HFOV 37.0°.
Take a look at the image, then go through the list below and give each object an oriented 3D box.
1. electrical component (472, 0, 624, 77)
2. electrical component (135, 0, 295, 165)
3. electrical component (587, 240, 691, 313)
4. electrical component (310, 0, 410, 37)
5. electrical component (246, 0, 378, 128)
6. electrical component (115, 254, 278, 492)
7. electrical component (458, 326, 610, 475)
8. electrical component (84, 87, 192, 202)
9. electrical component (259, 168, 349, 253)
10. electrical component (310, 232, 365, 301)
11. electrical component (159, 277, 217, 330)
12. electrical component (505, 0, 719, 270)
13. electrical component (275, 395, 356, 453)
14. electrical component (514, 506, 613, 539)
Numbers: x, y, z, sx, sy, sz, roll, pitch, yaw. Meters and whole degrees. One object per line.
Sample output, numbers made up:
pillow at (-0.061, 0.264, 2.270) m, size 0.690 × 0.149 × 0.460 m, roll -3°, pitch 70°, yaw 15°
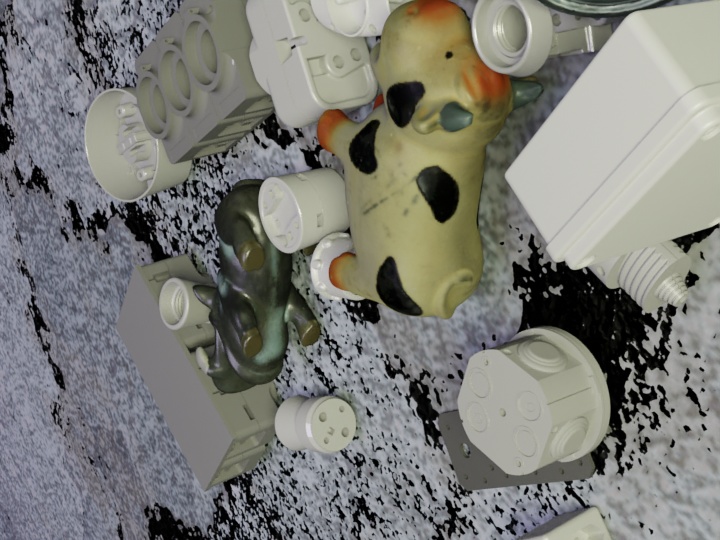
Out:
electrical component at (0.090, -0.124, 0.542) m, size 0.066 × 0.055 × 0.048 m, roll 6°, pitch 111°, yaw 54°
electrical component at (-0.113, -0.148, 0.815) m, size 0.150 × 0.062 × 0.089 m, roll -26°, pitch 84°, yaw 56°
electrical component at (0.134, -0.013, 0.543) m, size 0.081 × 0.043 × 0.043 m, roll 50°, pitch 141°, yaw 28°
electrical component at (0.006, -0.182, 0.642) m, size 0.077 × 0.044 × 0.079 m, roll 19°, pitch 123°, yaw 50°
electrical component at (-0.035, -0.146, 0.712) m, size 0.059 × 0.054 × 0.095 m, roll -14°, pitch 94°, yaw 56°
electrical component at (-0.147, 0.090, 0.979) m, size 0.186 × 0.060 × 0.105 m, roll 57°, pitch 144°, yaw 21°
electrical component at (0.100, 0.076, 0.623) m, size 0.080 × 0.051 × 0.080 m, roll 20°, pitch 116°, yaw 48°
electrical component at (-0.193, -0.113, 0.945) m, size 0.099 × 0.064 × 0.099 m, roll 29°, pitch 128°, yaw 45°
electrical component at (-0.038, -0.044, 0.771) m, size 0.055 × 0.047 × 0.055 m, roll 29°, pitch 128°, yaw 45°
electrical component at (0.000, 0.000, 0.742) m, size 0.062 × 0.048 × 0.048 m, roll 9°, pitch 113°, yaw 46°
electrical component at (-0.134, 0.029, 0.926) m, size 0.044 × 0.065 × 0.044 m, roll -1°, pitch 88°, yaw 47°
electrical component at (0.136, -0.060, 0.460) m, size 0.056 × 0.109 × 0.108 m, roll 61°, pitch 145°, yaw 20°
electrical component at (-0.035, 0.121, 0.849) m, size 0.055 × 0.045 × 0.045 m, roll -9°, pitch 98°, yaw 56°
electrical component at (0.120, 0.189, 0.657) m, size 0.077 × 0.047 × 0.065 m, roll -36°, pitch 75°, yaw 55°
